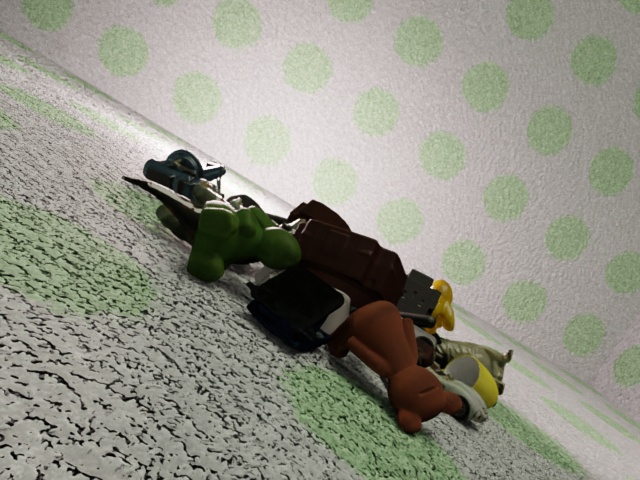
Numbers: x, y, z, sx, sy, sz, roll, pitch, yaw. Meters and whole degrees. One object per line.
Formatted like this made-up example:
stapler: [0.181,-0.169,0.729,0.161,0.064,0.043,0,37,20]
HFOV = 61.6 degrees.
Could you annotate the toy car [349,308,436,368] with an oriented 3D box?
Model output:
toy car: [0.111,0.171,0.963,0.202,0.053,0.089,22,21,26]

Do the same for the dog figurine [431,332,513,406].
dog figurine: [0.316,0.276,1.204,0.191,0.121,0.172,16,-33,17]

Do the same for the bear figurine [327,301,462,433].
bear figurine: [0.112,0.194,0.813,0.196,0.120,0.132,60,-27,20]

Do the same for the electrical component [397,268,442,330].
electrical component: [0.209,0.135,1.233,0.115,0.134,0.058,27,-27,4]

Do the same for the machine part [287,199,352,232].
machine part: [-0.003,-0.004,1.218,0.180,0.056,0.179,30,-40,28]

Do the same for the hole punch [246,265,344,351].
hole punch: [-0.041,0.114,0.816,0.142,0.092,0.116,37,39,25]

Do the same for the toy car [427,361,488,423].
toy car: [0.219,0.258,0.980,0.202,0.056,0.073,35,7,32]

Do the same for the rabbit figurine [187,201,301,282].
rabbit figurine: [-0.117,0.008,0.877,0.170,0.121,0.159,16,13,-9]

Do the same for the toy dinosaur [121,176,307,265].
toy dinosaur: [-0.169,-0.011,1.012,0.192,0.131,0.404,35,13,35]

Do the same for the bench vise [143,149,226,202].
bench vise: [-0.301,-0.156,1.326,0.224,0.128,0.240,12,22,20]

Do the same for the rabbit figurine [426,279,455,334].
rabbit figurine: [0.281,0.179,1.385,0.122,0.173,0.162,35,1,-9]

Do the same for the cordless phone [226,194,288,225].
cordless phone: [-0.125,-0.046,1.244,0.184,0.088,0.147,9,-5,-30]

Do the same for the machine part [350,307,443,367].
machine part: [0.146,0.188,1.088,0.243,0.079,0.079,31,6,-5]

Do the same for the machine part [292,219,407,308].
machine part: [0.048,0.055,0.982,0.201,0.087,0.201,18,-16,23]
